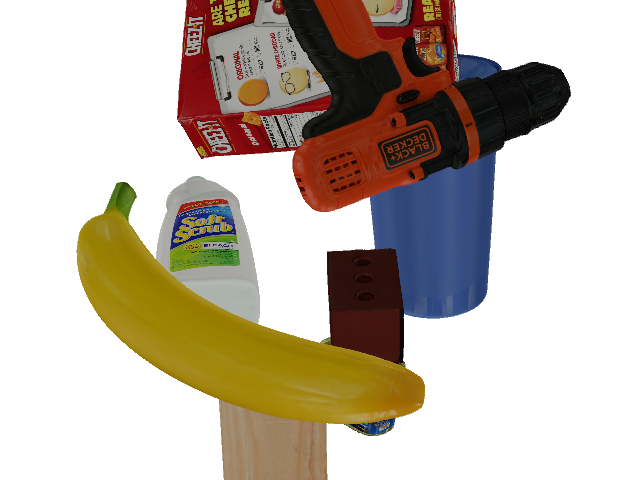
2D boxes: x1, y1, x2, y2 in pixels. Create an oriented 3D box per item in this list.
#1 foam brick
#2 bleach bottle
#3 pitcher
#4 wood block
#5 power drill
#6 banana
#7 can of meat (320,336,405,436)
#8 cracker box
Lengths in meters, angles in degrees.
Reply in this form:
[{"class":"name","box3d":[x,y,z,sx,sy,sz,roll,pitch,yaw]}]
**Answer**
[{"class":"foam brick","box3d":[0.032,0.047,0.771,0.053,0.051,0.078,-3,32,0]},{"class":"bleach bottle","box3d":[-0.122,0.003,1.063,0.102,0.068,0.251,-4,30,-9]},{"class":"pitcher","box3d":[0.110,-0.057,1.037,0.149,0.243,0.145,-15,26,-24]},{"class":"wood block","box3d":[-0.040,0.209,0.939,0.090,0.206,0.091,-2,19,-4]},{"class":"power drill","box3d":[0.048,-0.129,0.653,0.184,0.187,0.057,-22,8,-10]},{"class":"banana","box3d":[-0.048,0.035,0.484,0.198,0.069,0.037,33,-25,24]},{"class":"can of meat","box3d":[0.044,0.167,1.234,0.102,0.084,0.057,24,30,36]},{"class":"cracker box","box3d":[0.002,-0.156,0.854,0.214,0.164,0.072,-5,-28,10]}]
